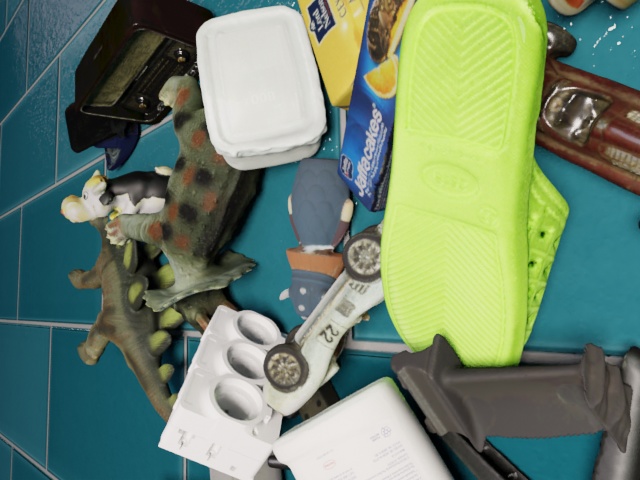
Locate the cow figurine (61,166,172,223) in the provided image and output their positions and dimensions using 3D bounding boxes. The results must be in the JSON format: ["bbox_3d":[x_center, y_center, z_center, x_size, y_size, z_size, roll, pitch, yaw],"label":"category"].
[{"bbox_3d":[-0.255,-0.059,0.729,0.068,0.167,0.098,42,119,48],"label":"cow figurine"}]

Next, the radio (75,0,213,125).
[{"bbox_3d":[-0.250,-0.251,0.766,0.230,0.131,0.073,-24,69,45],"label":"radio"}]

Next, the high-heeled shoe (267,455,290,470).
[{"bbox_3d":[0.030,0.274,0.475,0.145,0.086,0.248,0,111,15],"label":"high-heeled shoe"}]

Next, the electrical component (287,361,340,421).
[{"bbox_3d":[-0.002,0.161,0.531,0.094,0.021,0.063,-55,50,29],"label":"electrical component"}]

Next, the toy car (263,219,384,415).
[{"bbox_3d":[0.018,0.060,0.455,0.056,0.073,0.201,37,104,8],"label":"toy car"}]

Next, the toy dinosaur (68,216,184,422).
[{"bbox_3d":[-0.270,0.105,0.783,0.198,0.105,0.472,-50,57,29],"label":"toy dinosaur"}]

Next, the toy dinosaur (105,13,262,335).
[{"bbox_3d":[-0.128,-0.068,0.631,0.192,0.131,0.404,23,100,34],"label":"toy dinosaur"}]

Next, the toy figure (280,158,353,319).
[{"bbox_3d":[-0.001,-0.001,0.518,0.064,0.058,0.154,16,104,55],"label":"toy figure"}]

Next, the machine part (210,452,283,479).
[{"bbox_3d":[-0.075,0.272,0.562,0.079,0.079,0.243,-23,70,45],"label":"machine part"}]

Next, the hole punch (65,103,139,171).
[{"bbox_3d":[-0.368,-0.198,0.945,0.116,0.092,0.142,-26,61,12],"label":"hole punch"}]

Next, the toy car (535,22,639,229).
[{"bbox_3d":[0.174,-0.068,0.328,0.202,0.053,0.089,46,117,42],"label":"toy car"}]

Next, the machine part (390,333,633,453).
[{"bbox_3d":[0.113,0.096,0.334,0.139,0.039,0.084,-13,110,41],"label":"machine part"}]

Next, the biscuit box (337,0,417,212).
[{"bbox_3d":[0.064,-0.112,0.393,0.059,0.063,0.202,57,151,36],"label":"biscuit box"}]

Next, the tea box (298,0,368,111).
[{"bbox_3d":[0.041,-0.207,0.479,0.098,0.068,0.169,-37,61,40],"label":"tea box"}]

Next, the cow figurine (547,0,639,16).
[{"bbox_3d":[0.146,-0.216,0.353,0.127,0.085,0.195,-55,48,38],"label":"cow figurine"}]
